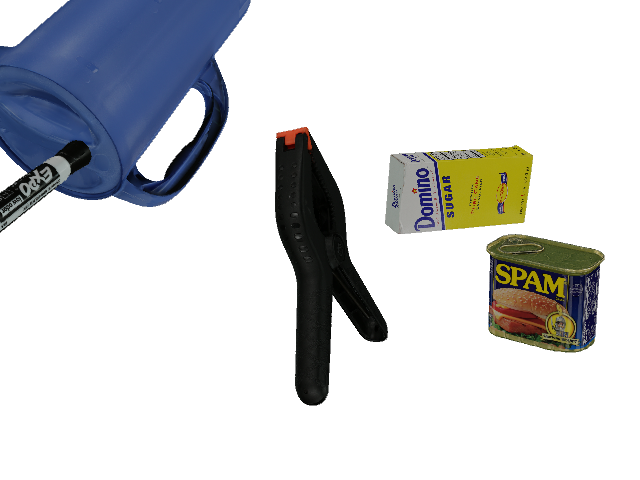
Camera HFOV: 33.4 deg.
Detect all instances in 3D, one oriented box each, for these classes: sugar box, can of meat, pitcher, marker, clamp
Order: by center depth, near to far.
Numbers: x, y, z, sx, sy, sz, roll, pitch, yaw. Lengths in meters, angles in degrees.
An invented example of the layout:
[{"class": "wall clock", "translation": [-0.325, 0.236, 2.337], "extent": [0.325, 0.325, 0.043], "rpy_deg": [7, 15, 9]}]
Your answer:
[{"class": "marker", "translation": [-0.177, -0.032, 0.656], "extent": [0.020, 0.020, 0.121], "rpy_deg": [0, 28, 24]}, {"class": "clamp", "translation": [0.005, 0.013, 0.867], "extent": [0.036, 0.210, 0.164], "rpy_deg": [-10, 3, 23]}, {"class": "pitcher", "translation": [-0.149, -0.151, 0.881], "extent": [0.145, 0.149, 0.242], "rpy_deg": [13, 51, 26]}, {"class": "can of meat", "translation": [0.201, 0.048, 0.966], "extent": [0.102, 0.084, 0.057], "rpy_deg": [13, 26, 35]}, {"class": "sugar box", "translation": [0.169, -0.062, 1.303], "extent": [0.176, 0.093, 0.048], "rpy_deg": [-7, 24, -22]}]
